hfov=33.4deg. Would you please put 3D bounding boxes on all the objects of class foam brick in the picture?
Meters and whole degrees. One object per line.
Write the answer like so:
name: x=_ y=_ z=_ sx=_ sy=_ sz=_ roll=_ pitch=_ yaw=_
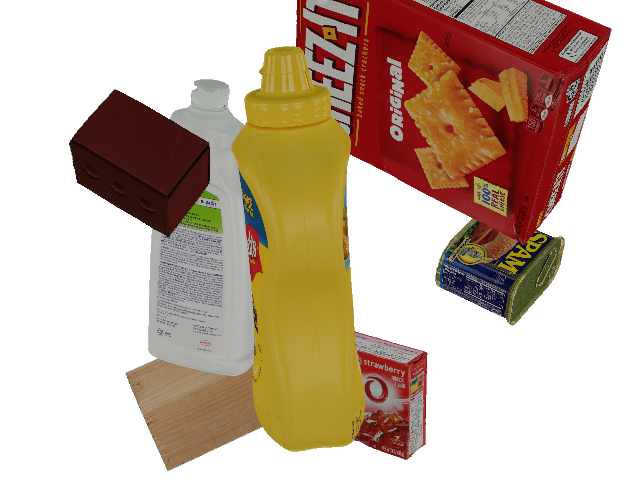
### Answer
foam brick: x=-0.117 y=-0.051 z=0.701 sx=0.078 sy=0.051 sz=0.053 roll=30 pitch=-26 yaw=10

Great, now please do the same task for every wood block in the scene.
wood block: x=-0.101 y=0.161 z=1.201 sx=0.206 sy=0.091 sz=0.090 roll=-23 pitch=29 yaw=-11

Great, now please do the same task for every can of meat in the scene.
can of meat: x=0.170 y=0.021 z=1.015 sx=0.084 sy=0.057 sz=0.101 roll=26 pitch=45 yaw=27

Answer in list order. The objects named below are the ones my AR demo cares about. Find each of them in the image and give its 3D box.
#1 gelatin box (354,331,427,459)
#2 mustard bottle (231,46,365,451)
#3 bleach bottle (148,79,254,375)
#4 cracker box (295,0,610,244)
gelatin box: x=0.031 y=0.105 z=0.752 sx=0.089 sy=0.073 sz=0.030 roll=13 pitch=23 yaw=33
mustard bottle: x=-0.011 y=0.000 z=0.531 sx=0.058 sy=0.192 sz=0.096 roll=-5 pitch=20 yaw=-4
bleach bottle: x=-0.095 y=-0.012 z=0.922 sx=0.102 sy=0.251 sz=0.068 roll=11 pitch=23 yaw=11
cracker box: x=0.083 y=-0.113 z=0.775 sx=0.214 sy=0.164 sz=0.072 roll=29 pitch=54 yaw=20
